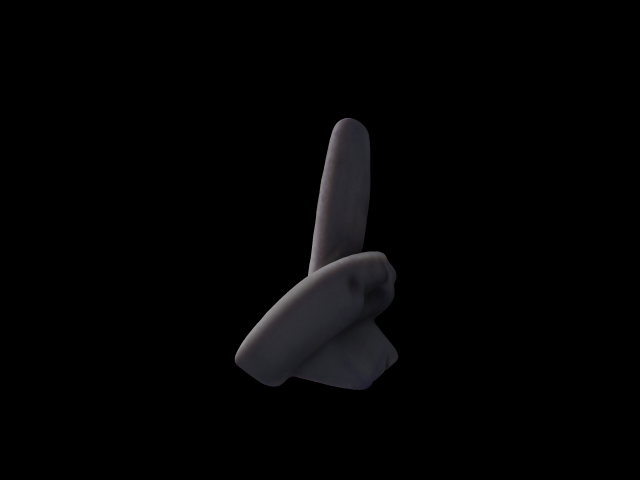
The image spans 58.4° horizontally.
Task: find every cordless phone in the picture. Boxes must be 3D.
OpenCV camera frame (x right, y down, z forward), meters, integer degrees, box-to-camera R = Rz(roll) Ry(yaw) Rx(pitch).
[{"bbox_3d":[0.004,0.001,0.400,0.094,0.185,0.148,0,0,13],"label":"cordless phone"}]
